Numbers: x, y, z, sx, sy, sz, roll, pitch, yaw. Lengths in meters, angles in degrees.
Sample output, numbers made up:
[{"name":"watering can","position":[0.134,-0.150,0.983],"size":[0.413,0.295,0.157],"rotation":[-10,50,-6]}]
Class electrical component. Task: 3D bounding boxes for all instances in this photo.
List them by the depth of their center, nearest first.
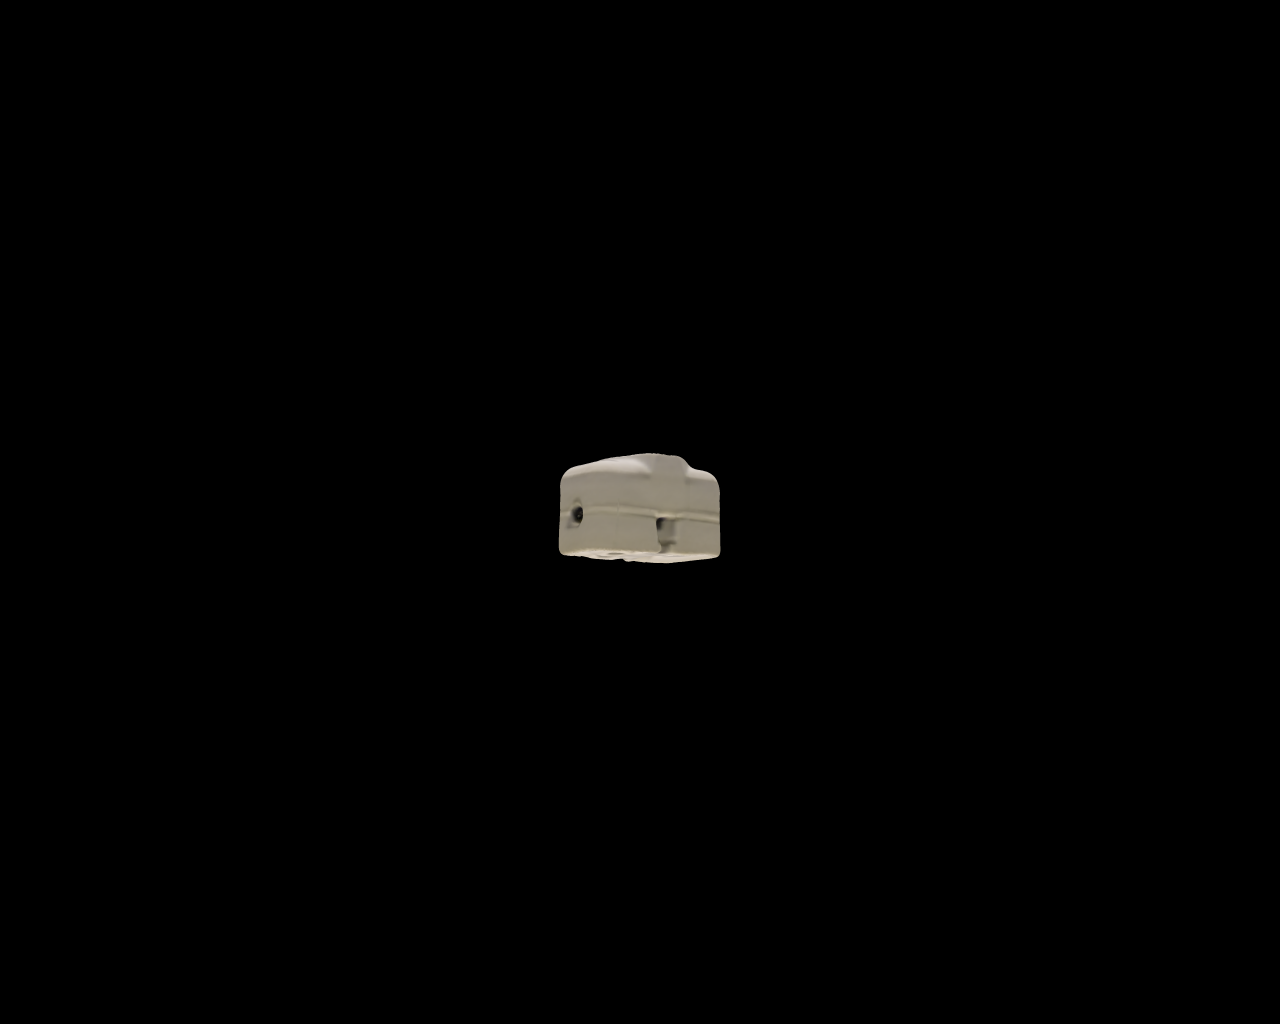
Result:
[{"name":"electrical component","position":[0.001,-0.003,0.650],"size":[0.095,0.059,0.053],"rotation":[5,-9,-36]}]
